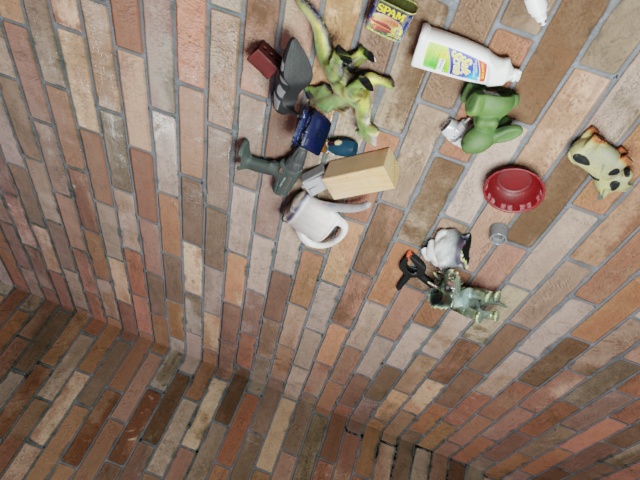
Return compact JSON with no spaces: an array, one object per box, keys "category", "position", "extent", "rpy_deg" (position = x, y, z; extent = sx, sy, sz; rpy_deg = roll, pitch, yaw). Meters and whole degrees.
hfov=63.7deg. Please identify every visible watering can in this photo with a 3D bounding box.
[{"category":"watering can","position":[0.005,-0.086,1.703],"extent":[0.223,0.106,0.341],"rpy_deg":[33,139,-10]}]

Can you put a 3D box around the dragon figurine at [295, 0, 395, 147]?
[{"category":"dragon figurine","position":[0.034,-0.414,1.347],"extent":[0.408,0.124,0.239],"rpy_deg":[46,144,-11]}]

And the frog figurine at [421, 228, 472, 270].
[{"category":"frog figurine","position":[0.391,0.031,1.645],"extent":[0.159,0.124,0.136],"rpy_deg":[3,103,35]}]
